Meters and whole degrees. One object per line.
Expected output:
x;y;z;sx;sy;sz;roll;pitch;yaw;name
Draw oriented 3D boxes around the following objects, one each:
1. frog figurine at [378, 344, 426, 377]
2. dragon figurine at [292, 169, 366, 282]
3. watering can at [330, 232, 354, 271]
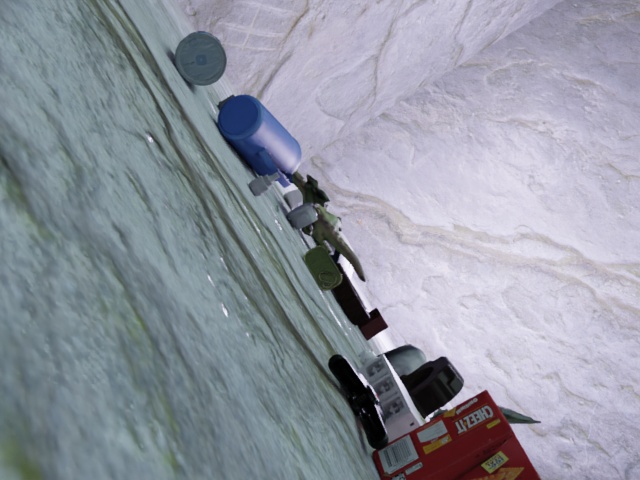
0.200;0.328;1.188;0.137;0.121;0.161;-1;63;-49;frog figurine
0.004;-0.074;1.479;0.417;0.123;0.238;49;-11;31;dragon figurine
0.063;0.031;1.972;0.226;0.104;0.346;58;3;8;watering can
